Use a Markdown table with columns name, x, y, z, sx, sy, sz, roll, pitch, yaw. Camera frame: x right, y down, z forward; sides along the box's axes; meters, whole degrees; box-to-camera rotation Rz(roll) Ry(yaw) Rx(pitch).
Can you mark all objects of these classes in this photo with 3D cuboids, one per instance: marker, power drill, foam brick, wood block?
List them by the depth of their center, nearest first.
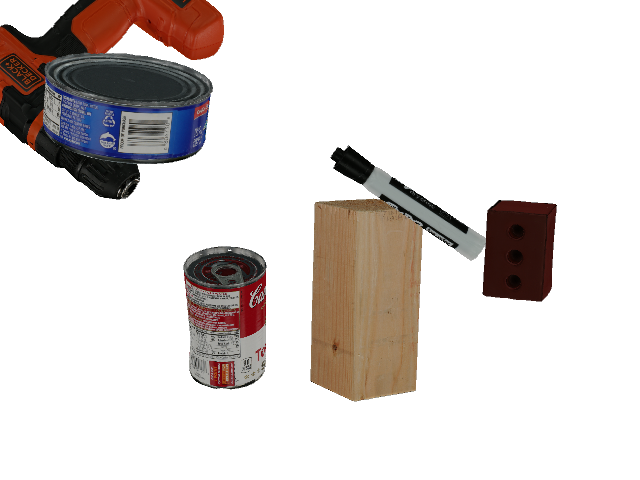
| name | x | y | z | sx | sy | sz | roll | pitch | yaw |
| --- | --- | --- | --- | --- | --- | --- | --- | --- | --- |
| marker | 0.059 | -0.027 | 0.729 | 0.121 | 0.020 | 0.020 | 34 | -5 | -7 |
| power drill | -0.163 | -0.135 | 0.830 | 0.187 | 0.184 | 0.057 | -42 | -12 | -32 |
| foam brick | 0.171 | 0.008 | 0.914 | 0.053 | 0.078 | 0.051 | 5 | 15 | 20 |
| wood block | 0.050 | 0.062 | 1.184 | 0.090 | 0.206 | 0.091 | -4 | 11 | -34 |

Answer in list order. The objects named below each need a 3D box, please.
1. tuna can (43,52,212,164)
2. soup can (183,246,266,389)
| name | x | y | z | sx | sy | sz | roll | pitch | yaw |
| --- | --- | --- | --- | --- | --- | --- | --- | --- | --- |
| tuna can | -0.100 | -0.070 | 0.555 | 0.086 | 0.034 | 0.086 | 8 | 24 | -4 |
| soup can | -0.079 | 0.065 | 0.896 | 0.068 | 0.102 | 0.068 | 1 | 27 | -1 |
